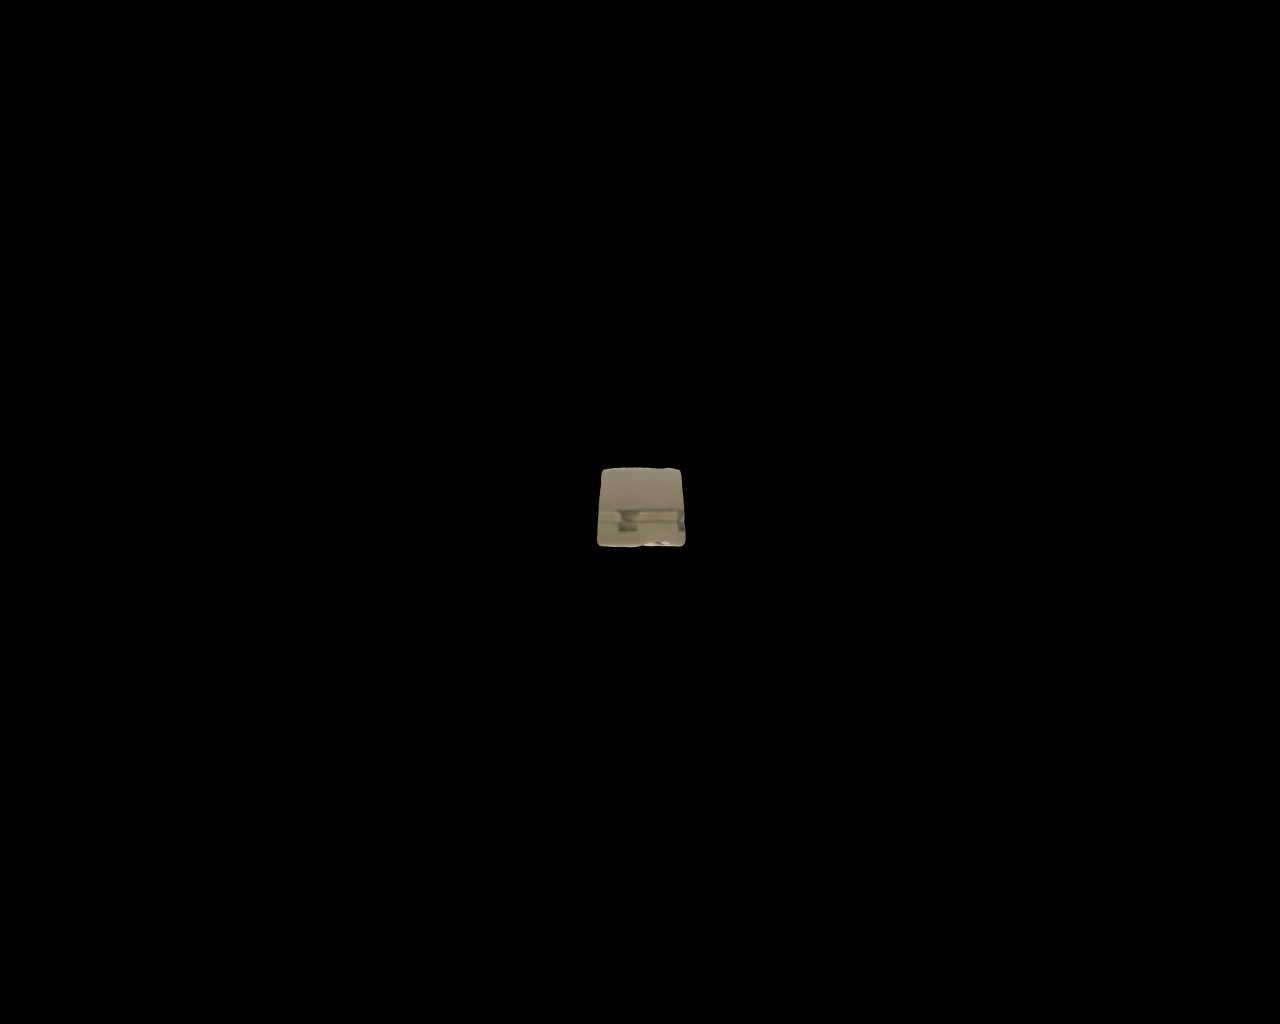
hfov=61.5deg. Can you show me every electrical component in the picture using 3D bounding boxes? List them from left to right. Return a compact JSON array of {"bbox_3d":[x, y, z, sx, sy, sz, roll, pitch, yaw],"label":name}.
[{"bbox_3d":[0.001,-0.003,0.650,0.055,0.047,0.055,0,-2,0],"label":"electrical component"}]
